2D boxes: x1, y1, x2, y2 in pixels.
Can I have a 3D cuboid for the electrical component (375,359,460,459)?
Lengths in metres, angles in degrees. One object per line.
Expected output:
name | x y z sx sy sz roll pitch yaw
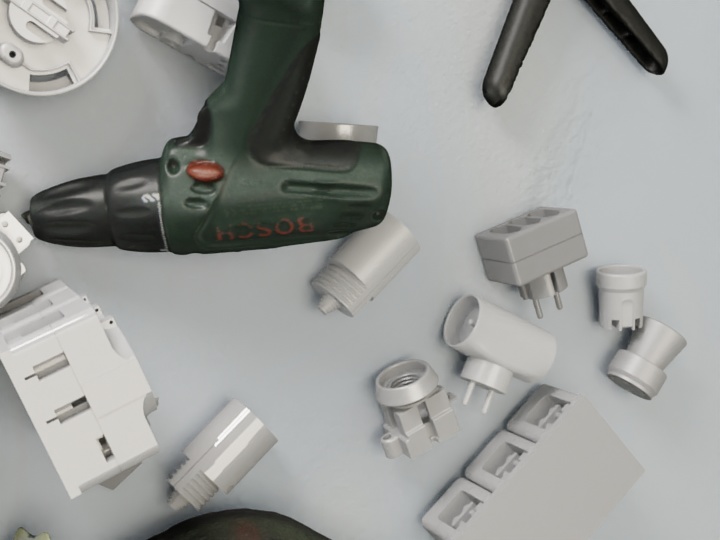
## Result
electrical component | 0.039 0.099 0.791 0.066 0.048 0.055 -27 113 -19

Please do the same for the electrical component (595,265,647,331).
electrical component | 0.209 0.022 0.861 0.040 0.040 0.046 -8 103 -23

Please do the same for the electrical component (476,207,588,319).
electrical component | 0.136 -0.001 0.822 0.066 0.047 0.076 -23 104 -20

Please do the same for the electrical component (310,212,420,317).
electrical component | 0.000 0.000 0.765 0.081 0.043 0.043 -46 110 -13

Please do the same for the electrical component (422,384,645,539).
electrical component | 0.132 0.173 0.829 0.150 0.062 0.089 -46 110 -13

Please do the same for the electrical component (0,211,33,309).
electrical component | -0.236 -0.002 0.651 0.078 0.057 0.058 -43 106 -12

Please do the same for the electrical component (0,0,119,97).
electrical component | -0.197 -0.154 0.652 0.099 0.064 0.099 -3 96 -24

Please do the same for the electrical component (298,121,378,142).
electrical component | -0.016 -0.078 0.745 0.055 0.055 0.047 0 99 -24

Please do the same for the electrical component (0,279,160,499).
electrical component | -0.171 0.062 0.637 0.062 0.150 0.089 -27 105 -18

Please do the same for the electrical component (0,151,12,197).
electrical component | -0.242 -0.062 0.656 0.046 0.040 0.040 19 88 -29

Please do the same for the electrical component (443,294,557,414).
electrical component | 0.100 0.069 0.812 0.077 0.043 0.079 26 81 -26

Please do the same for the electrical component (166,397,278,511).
electrical component | -0.100 0.131 0.734 0.081 0.043 0.043 -46 110 -13

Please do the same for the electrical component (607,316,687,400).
electrical component | 0.232 0.071 0.872 0.045 0.045 0.055 36 81 -22

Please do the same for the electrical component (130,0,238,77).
electrical component | -0.092 -0.167 0.702 0.095 0.054 0.059 27 84 -23
